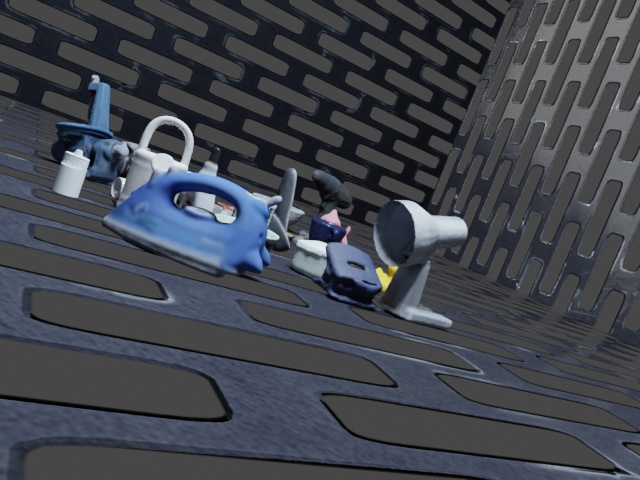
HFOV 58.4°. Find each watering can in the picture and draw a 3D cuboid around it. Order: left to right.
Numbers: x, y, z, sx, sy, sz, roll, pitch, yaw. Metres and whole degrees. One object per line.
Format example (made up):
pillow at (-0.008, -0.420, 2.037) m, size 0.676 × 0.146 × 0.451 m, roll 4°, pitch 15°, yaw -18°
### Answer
watering can at (-0.295, -0.132, 1.061) m, size 0.101 × 0.194 × 0.172 m, roll 16°, pitch 8°, yaw -41°

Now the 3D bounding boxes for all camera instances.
camera at (-0.495, -0.200, 1.421) m, size 0.142 × 0.101 × 0.137 m, roll 25°, pitch 7°, yaw 35°

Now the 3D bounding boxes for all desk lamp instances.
desk lamp at (0.185, 0.042, 1.081) m, size 0.204 × 0.213 × 0.117 m, roll 17°, pitch 7°, yaw -36°

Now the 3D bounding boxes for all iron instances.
iron at (-0.188, -0.040, 0.861) m, size 0.258 × 0.141 × 0.118 m, roll 21°, pitch 6°, yaw 0°

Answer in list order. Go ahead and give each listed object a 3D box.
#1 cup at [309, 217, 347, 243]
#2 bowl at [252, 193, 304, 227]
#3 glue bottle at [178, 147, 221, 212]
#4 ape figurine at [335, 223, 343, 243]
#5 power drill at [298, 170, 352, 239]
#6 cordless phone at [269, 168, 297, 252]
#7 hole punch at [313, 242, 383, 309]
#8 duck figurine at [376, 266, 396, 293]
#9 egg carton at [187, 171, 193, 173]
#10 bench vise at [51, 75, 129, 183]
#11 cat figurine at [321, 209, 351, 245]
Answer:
cup at (0.013, 0.005, 1.389) m, size 0.092 × 0.095 × 0.117 m, roll 19°, pitch 6°, yaw -20°
bowl at (-0.136, -0.080, 1.726) m, size 0.167 × 0.075 × 0.167 m, roll 21°, pitch 6°, yaw -2°
glue bottle at (-0.206, -0.078, 0.986) m, size 0.037 × 0.173 × 0.077 m, roll 16°, pitch 8°, yaw -44°
ape figurine at (0.033, -0.002, 1.535) m, size 0.078 × 0.092 × 0.076 m, roll 21°, pitch 6°, yaw -5°
power drill at (0.012, -0.099, 1.770) m, size 0.075 × 0.208 × 0.230 m, roll 24°, pitch 7°, yaw 29°
cordless phone at (-0.093, -0.075, 1.299) m, size 0.094 × 0.185 × 0.147 m, roll 19°, pitch 6°, yaw -21°
hole punch at (0.058, 0.064, 1.038) m, size 0.109 × 0.091 × 0.100 m, roll 18°, pitch 7°, yaw -29°
duck figurine at (0.166, 0.080, 1.295) m, size 0.078 × 0.086 × 0.104 m, roll 15°, pitch 8°, yaw -45°
egg carton at (-0.383, -0.159, 1.597) m, size 0.151 × 0.069 × 0.107 m, roll 16°, pitch 8°, yaw -43°
bench vise at (-0.494, -0.250, 1.292) m, size 0.207 × 0.220 × 0.122 m, roll 22°, pitch 6°, yaw 10°
cat figurine at (0.040, -0.027, 1.666) m, size 0.128 × 0.118 × 0.067 m, roll 16°, pitch 8°, yaw -40°
